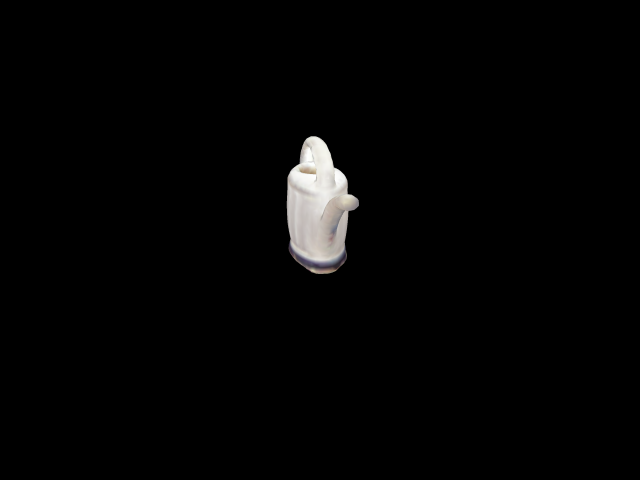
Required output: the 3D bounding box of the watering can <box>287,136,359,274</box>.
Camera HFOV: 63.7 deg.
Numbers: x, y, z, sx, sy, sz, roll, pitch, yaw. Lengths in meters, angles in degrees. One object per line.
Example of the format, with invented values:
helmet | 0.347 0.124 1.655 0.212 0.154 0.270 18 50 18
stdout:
watering can | 0.003 -0.043 0.850 0.104 0.220 0.354 -4 25 -9
